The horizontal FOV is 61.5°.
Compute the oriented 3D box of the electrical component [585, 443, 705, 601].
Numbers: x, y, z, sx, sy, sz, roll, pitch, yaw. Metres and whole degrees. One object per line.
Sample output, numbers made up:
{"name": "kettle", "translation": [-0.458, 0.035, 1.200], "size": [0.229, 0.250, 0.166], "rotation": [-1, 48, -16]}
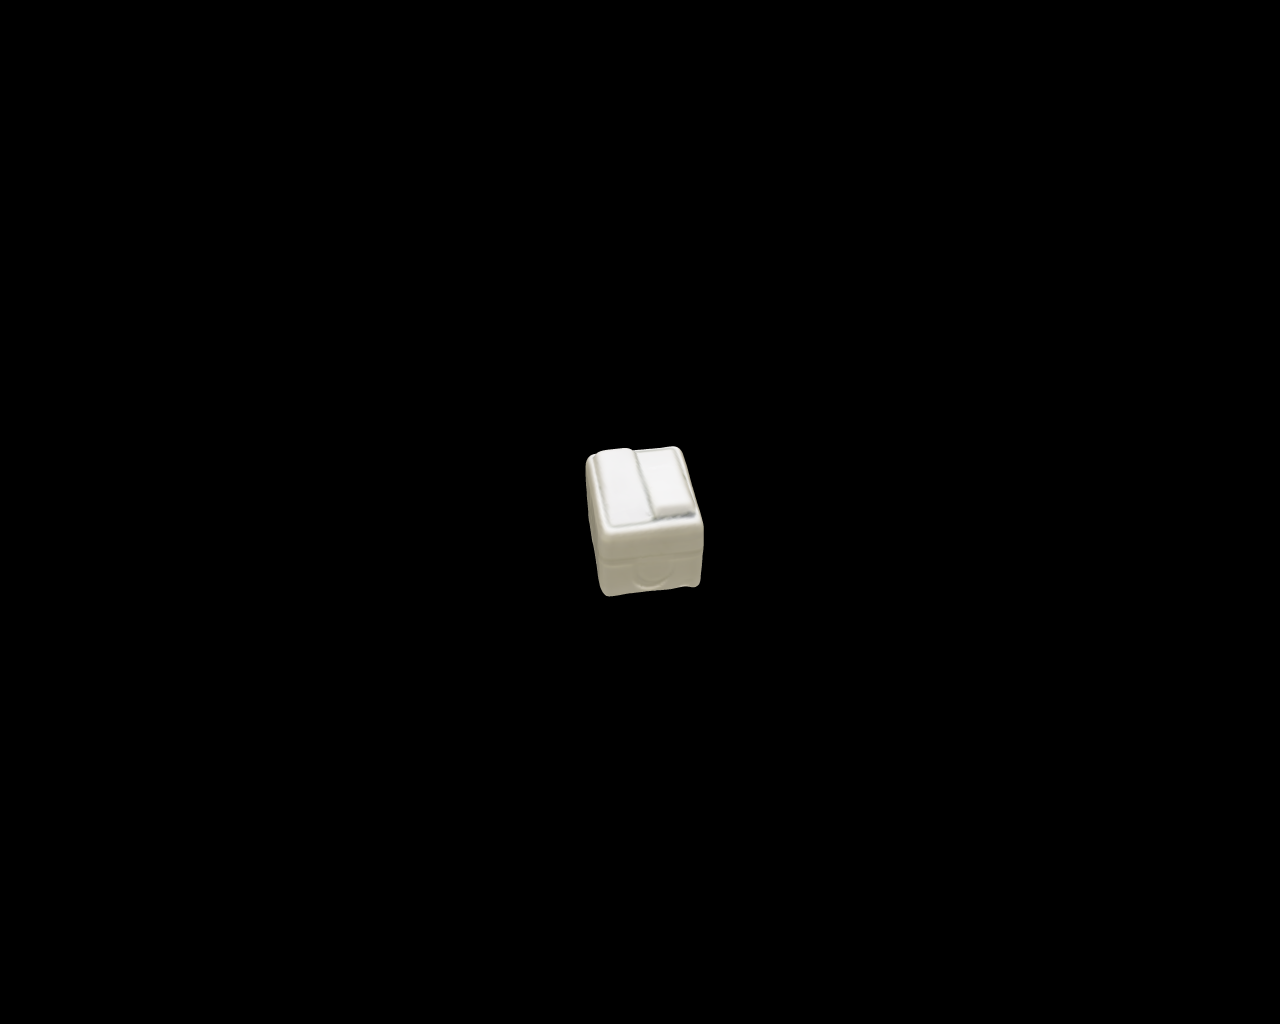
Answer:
{"name": "electrical component", "translation": [0.001, -0.003, 0.650], "size": [0.062, 0.061, 0.096], "rotation": [-5, 40, -6]}
